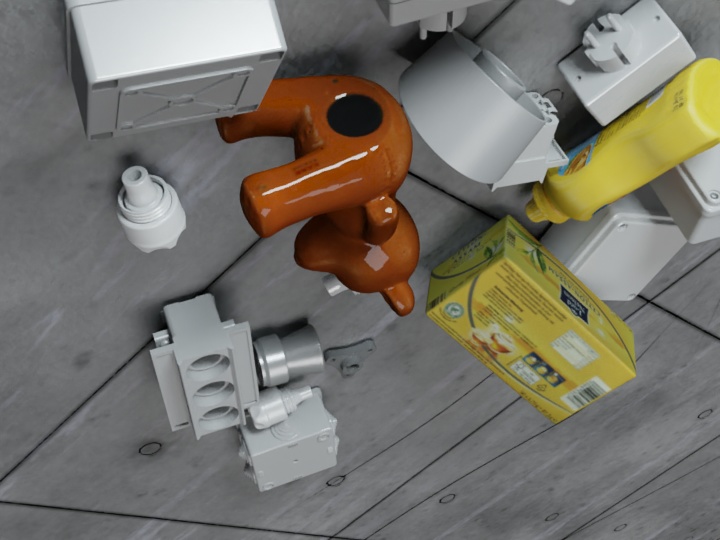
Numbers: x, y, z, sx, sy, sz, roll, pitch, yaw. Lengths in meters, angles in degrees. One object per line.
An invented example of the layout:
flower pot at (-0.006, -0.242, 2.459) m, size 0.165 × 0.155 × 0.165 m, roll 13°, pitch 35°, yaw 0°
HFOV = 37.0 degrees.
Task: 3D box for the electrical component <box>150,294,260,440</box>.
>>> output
electrical component at (-0.129, 0.079, 0.889) m, size 0.079 × 0.063 × 0.121 m, roll -16°, pitch 145°, yaw -12°

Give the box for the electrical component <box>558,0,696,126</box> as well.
electrical component at (0.186, -0.159, 0.777) m, size 0.083 × 0.047 × 0.076 m, roll -37°, pitch 144°, yaw 18°

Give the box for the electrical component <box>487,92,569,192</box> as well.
electrical component at (0.119, -0.099, 0.822) m, size 0.081 × 0.042 × 0.063 m, roll -11°, pitch 142°, yaw -21°

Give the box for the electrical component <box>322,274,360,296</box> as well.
electrical component at (0.000, 0.000, 0.881) m, size 0.062 × 0.043 × 0.043 m, roll -27°, pitch 146°, yaw 6°

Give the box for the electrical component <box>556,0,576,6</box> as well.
electrical component at (0.078, -0.210, 0.586) m, size 0.109 × 0.108 × 0.056 m, roll 9°, pitch 136°, yaw -40°

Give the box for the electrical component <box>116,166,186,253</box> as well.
electrical component at (-0.145, -0.044, 0.730) m, size 0.043 × 0.043 × 0.062 m, roll -20°, pitch 145°, yaw -7°

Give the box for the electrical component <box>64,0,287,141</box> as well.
electrical component at (-0.106, -0.120, 0.602) m, size 0.109 × 0.056 × 0.109 m, roll -13°, pitch 174°, yaw -16°

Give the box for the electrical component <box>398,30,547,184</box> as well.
electrical component at (0.076, -0.112, 0.728) m, size 0.064 × 0.099 × 0.099 m, roll -46°, pitch 141°, yaw 19°

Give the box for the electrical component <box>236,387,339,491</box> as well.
electrical component at (-0.071, 0.169, 1.062) m, size 0.100 × 0.048 × 0.099 m, roll -18°, pitch 146°, yaw -10°

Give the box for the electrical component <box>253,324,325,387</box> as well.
electrical component at (-0.064, 0.075, 0.942) m, size 0.055 × 0.045 × 0.045 m, roll -14°, pitch 145°, yaw -15°

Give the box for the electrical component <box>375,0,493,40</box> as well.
electrical component at (0.049, -0.175, 0.670) m, size 0.083 × 0.047 × 0.075 m, roll -17°, pitch 146°, yaw -11°

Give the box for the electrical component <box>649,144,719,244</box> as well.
electrical component at (0.300, -0.088, 0.892) m, size 0.109 × 0.108 × 0.056 m, roll -15°, pitch 148°, yaw -14°

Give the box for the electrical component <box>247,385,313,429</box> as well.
electrical component at (-0.075, 0.124, 1.011) m, size 0.061 × 0.035 × 0.035 m, roll -20°, pitch 146°, yaw -11°

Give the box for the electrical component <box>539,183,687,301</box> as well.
electrical component at (0.229, -0.026, 0.977) m, size 0.109 × 0.056 × 0.108 m, roll 2°, pitch 138°, yaw -34°
